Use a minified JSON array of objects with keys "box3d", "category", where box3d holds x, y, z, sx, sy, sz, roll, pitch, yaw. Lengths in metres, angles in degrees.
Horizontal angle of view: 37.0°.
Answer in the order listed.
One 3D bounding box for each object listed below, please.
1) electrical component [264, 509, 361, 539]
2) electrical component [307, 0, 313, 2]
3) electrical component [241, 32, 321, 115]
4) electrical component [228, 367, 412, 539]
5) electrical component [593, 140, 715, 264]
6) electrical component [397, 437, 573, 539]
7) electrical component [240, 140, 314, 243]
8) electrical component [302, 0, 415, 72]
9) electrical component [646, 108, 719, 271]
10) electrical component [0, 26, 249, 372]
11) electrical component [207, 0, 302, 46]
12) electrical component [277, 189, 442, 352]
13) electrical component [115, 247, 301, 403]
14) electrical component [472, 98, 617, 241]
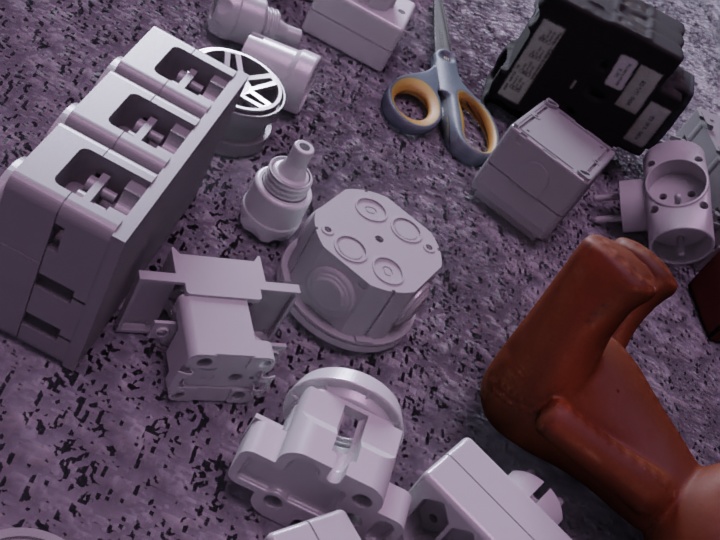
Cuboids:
[{"box3d":[0.000,0.136,0.440,0.077,0.047,0.065,-9,55,-39],"category":"electrical component"},{"box3d":[-0.071,-0.250,0.790,0.100,0.048,0.099,5,47,-29],"category":"electrical component"},{"box3d":[-0.053,-0.126,0.683,0.046,0.040,0.040,24,40,-2],"category":"electrical component"},{"box3d":[-0.012,0.081,0.482,0.078,0.058,0.057,27,43,-6],"category":"electrical component"},{"box3d":[0.203,-0.046,0.751,0.079,0.044,0.077,-4,55,15],"category":"electrical component"},{"box3d":[0.069,0.119,0.502,0.083,0.047,0.076,44,41,15],"category":"electrical component"},{"box3d":[-0.042,-0.045,0.588,0.035,0.061,0.035,18,42,-17],"category":"electrical component"},{"box3d":[0.007,-0.194,0.761,0.066,0.076,0.047,28,40,-5],"category":"electrical component"},{"box3d":[0.267,-0.059,0.799,0.079,0.063,0.121,14,43,-21],"category":"electrical component"},{"box3d":[-0.120,-0.041,0.512,0.062,0.089,0.150,28,40,-4],"category":"electrical component"},{"box3d":[-0.069,-0.164,0.715,0.061,0.035,0.035,16,42,-22],"category":"electrical component"},{"box3d":[0.000,0.000,0.577,0.080,0.051,0.080,18,42,-17],"category":"electrical component"},{"box3d":[-0.070,0.028,0.511,0.081,0.042,0.063,6,48,-27],"category":"electrical component"},{"box3d":[0.124,-0.068,0.724,0.062,0.061,0.096,39,32,8],"category":"electrical component"}]
